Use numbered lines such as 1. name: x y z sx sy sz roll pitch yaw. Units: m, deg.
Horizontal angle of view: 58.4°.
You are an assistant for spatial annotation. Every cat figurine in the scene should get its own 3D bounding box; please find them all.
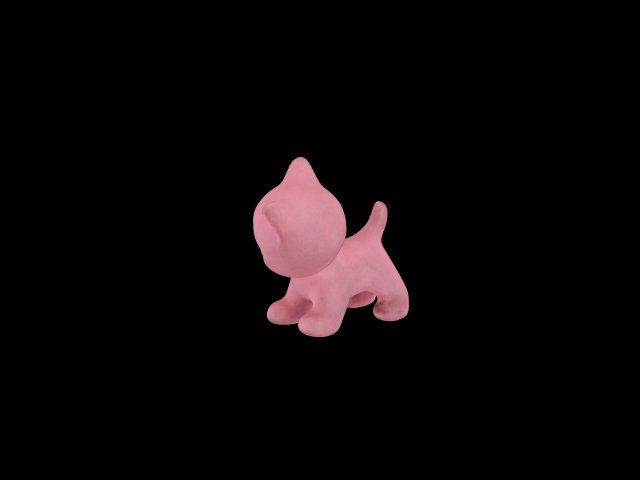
1. cat figurine: 0.004 0.001 0.400 0.128 0.118 0.067 -7 11 -39
